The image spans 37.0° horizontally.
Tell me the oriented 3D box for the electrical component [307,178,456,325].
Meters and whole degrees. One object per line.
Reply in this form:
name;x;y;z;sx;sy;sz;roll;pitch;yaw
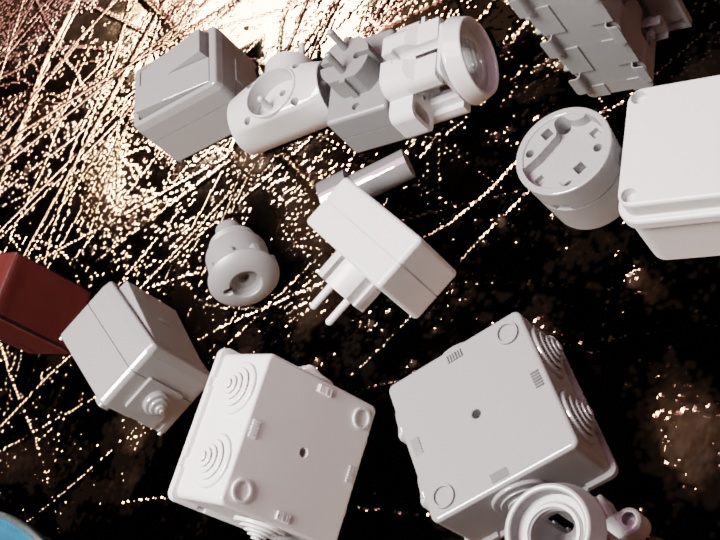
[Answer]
electrical component;0.000;0.000;0.654;0.075;0.047;0.083;-49;47;1

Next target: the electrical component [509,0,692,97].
electrical component;0.127;-0.153;0.601;0.079;0.121;0.063;-6;64;34

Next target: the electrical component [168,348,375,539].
electrical component;-0.045;0.099;0.593;0.048;0.100;0.099;-6;60;49

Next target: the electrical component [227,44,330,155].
electrical component;-0.051;-0.129;0.771;0.077;0.044;0.079;-18;54;27

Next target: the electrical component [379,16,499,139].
electrical component;0.052;-0.128;0.686;0.057;0.058;0.078;-14;56;33

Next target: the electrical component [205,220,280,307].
electrical component;-0.083;-0.009;0.723;0.048;0.048;0.062;-38;41;12

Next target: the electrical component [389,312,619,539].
electrical component;0.070;0.081;0.553;0.100;0.048;0.099;-33;50;17

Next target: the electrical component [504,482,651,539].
electrical component;0.098;0.127;0.500;0.066;0.055;0.048;-37;48;13

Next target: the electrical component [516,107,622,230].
electrical component;0.122;-0.055;0.597;0.055;0.047;0.055;-18;55;27

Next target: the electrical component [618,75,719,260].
electrical component;0.192;-0.054;0.539;0.113;0.057;0.078;-5;61;34

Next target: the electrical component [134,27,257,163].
electrical component;-0.132;-0.132;0.820;0.096;0.061;0.061;-23;52;23

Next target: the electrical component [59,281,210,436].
electrical component;-0.144;0.059;0.713;0.061;0.062;0.096;-48;47;3

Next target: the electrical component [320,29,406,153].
electrical component;0.000;-0.128;0.710;0.047;0.077;0.065;-13;57;30
